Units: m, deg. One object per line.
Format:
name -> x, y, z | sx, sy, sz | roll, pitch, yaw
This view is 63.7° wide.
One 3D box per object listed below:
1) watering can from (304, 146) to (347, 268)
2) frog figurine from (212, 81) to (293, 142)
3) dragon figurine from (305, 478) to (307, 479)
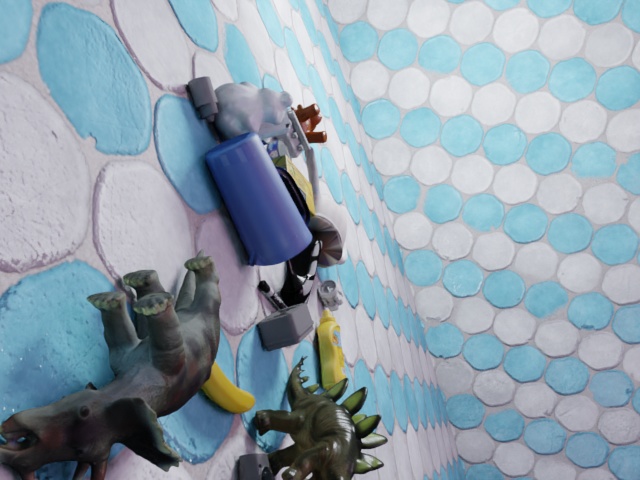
watering can -> 0.004, -0.071, 1.417 | 0.229, 0.103, 0.342 | -69, 141, -63
frog figurine -> -0.137, -0.266, 1.035 | 0.141, 0.159, 0.120 | -89, 156, -43
dragon figurine -> 0.078, 0.612, 1.099 | 0.409, 0.122, 0.243 | 60, 0, -4
